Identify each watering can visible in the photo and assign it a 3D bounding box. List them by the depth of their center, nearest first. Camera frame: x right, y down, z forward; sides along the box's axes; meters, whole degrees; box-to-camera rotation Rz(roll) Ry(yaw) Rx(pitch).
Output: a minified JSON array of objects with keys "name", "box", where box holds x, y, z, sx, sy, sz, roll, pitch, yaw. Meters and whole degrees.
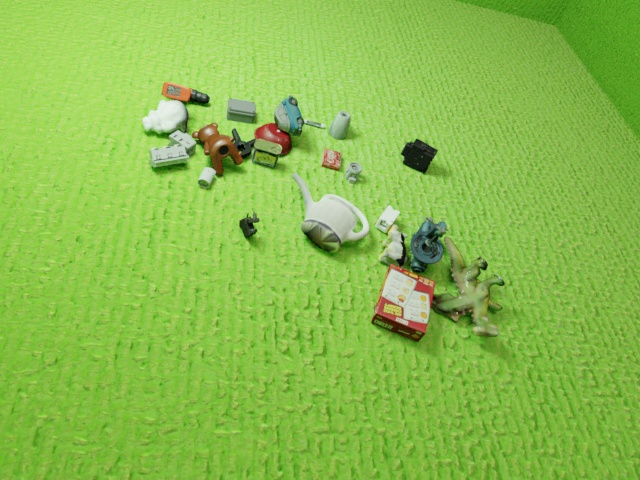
[{"name":"watering can","box":[0.005,-0.090,1.796,0.349,0.101,0.229,32,49,7]}]

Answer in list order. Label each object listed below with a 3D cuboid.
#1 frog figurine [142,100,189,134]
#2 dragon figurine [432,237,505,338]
[{"name":"frog figurine","box":[-0.572,-0.456,1.901,0.160,0.121,0.139,-3,71,-37]},{"name":"dragon figurine","box":[0.476,0.167,1.757,0.244,0.119,0.418,-20,50,-23]}]
